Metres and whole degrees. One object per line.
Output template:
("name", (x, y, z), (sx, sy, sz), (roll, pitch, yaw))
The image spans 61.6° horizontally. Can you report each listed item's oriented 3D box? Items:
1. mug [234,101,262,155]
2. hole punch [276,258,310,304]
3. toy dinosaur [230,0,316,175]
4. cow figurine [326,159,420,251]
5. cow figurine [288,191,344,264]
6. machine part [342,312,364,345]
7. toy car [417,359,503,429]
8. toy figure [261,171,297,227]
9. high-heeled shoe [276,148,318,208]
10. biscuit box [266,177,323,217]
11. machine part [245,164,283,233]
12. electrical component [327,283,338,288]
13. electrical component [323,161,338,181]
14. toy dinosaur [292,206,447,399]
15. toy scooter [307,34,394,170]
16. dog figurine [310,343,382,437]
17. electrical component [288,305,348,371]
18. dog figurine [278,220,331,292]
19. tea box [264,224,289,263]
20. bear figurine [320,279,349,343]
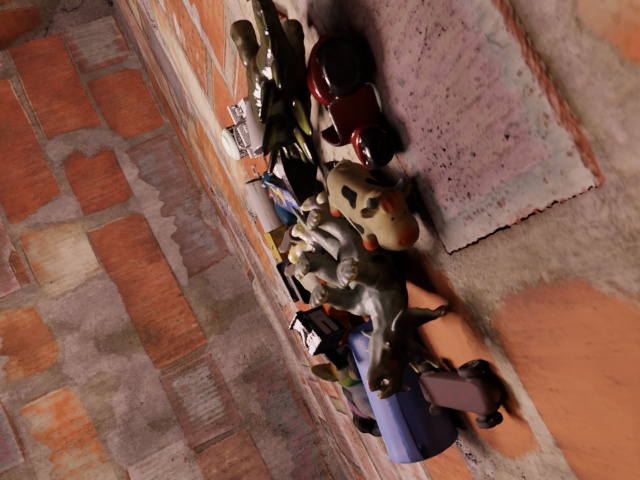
("mug", (-0.125, -0.236, 1.108), (0.081, 0.110, 0.107), (35, -142, -83))
("hole punch", (-0.032, 0.082, 1.268), (0.142, 0.116, 0.092), (64, 154, -5))
("toy dinosaur", (-0.057, -0.215, 0.760), (0.471, 0.105, 0.198), (70, -173, -69))
("cow figurine", (0.075, -0.052, 0.767), (0.195, 0.085, 0.127), (50, 166, 45))
("cow figurine", (-0.001, -0.003, 1.041), (0.098, 0.068, 0.167), (41, 130, 24))
("machine part", (0.078, 0.274, 1.284), (0.201, 0.087, 0.201), (60, 165, 20))
("toy car", (0.209, 0.227, 0.819), (0.089, 0.053, 0.202), (68, 162, 5))
("toy figure", (-0.095, -0.104, 1.301), (0.057, 0.064, 0.154), (14, -135, -58))
("high-heeled shoe", (-0.082, -0.187, 1.039), (0.145, 0.086, 0.248), (15, 116, 52))
("biscuit box", (-0.051, -0.098, 1.152), (0.203, 0.063, 0.059), (31, 145, 65))
("machine part", (-0.133, -0.086, 1.426), (0.243, 0.079, 0.079), (67, 165, -13))
("electrical component", (0.050, 0.055, 1.007), (0.078, 0.102, 0.045), (37, 165, 3))
("electrical component", (0.027, -0.108, 0.944), (0.063, 0.021, 0.093), (53, 162, 38))
("toy dinosaur", (0.072, 0.054, 0.860), (0.131, 0.192, 0.405), (-56, 27, 23))
("toy scooter", (0.030, -0.180, 0.723), (0.183, 0.075, 0.135), (65, 168, -18))
("dog figurine", (0.072, 0.294, 1.094), (0.219, 0.108, 0.191), (36, 142, -8))
("electrical component", (0.008, 0.174, 0.960), (0.119, 0.075, 0.047), (45, 125, 30))
("dog figurine", (0.000, 0.058, 1.199), (0.190, 0.121, 0.172), (55, -149, -50))
("tea box", (-0.058, 0.040, 1.337), (0.169, 0.098, 0.068), (67, 165, -4))
("bear figurine", (0.038, 0.160, 1.104), (0.132, 0.120, 0.195), (53, 146, 40))
